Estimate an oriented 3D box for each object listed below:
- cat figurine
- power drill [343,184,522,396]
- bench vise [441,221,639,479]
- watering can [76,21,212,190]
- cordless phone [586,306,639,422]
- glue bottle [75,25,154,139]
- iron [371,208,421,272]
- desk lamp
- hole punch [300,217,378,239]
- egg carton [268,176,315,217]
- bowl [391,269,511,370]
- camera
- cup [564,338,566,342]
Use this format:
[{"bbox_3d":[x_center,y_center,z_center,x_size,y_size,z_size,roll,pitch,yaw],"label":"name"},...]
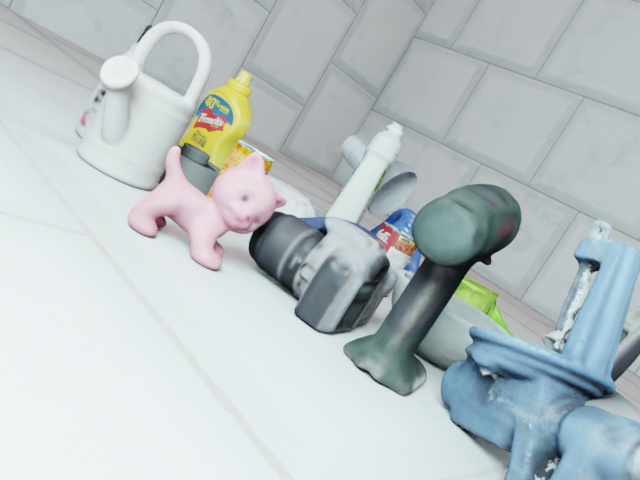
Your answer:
[{"bbox_3d":[-0.099,-0.040,0.551,0.128,0.117,0.067,29,8,-14],"label":"cat figurine"},{"bbox_3d":[0.116,0.036,0.544,0.075,0.208,0.230,34,9,20],"label":"power drill"},{"bbox_3d":[0.210,0.101,0.451,0.122,0.219,0.206,24,11,-40],"label":"bench vise"},{"bbox_3d":[-0.198,-0.164,0.673,0.101,0.194,0.172,29,8,-14],"label":"watering can"},{"bbox_3d":[0.312,0.155,0.612,0.094,0.185,0.147,30,8,-3],"label":"cordless phone"},{"bbox_3d":[-0.260,-0.202,0.750,0.077,0.173,0.037,37,10,37],"label":"glue bottle"},{"bbox_3d":[0.147,-0.009,1.158,0.119,0.141,0.258,29,8,-9],"label":"iron"},{"bbox_3d":[0.073,-0.104,1.208,0.202,0.213,0.118,36,10,32],"label":"desk lamp"},{"bbox_3d":[0.007,0.003,0.766,0.109,0.091,0.100,24,11,-41],"label":"hole punch"},{"bbox_3d":[-0.079,-0.054,0.872,0.150,0.069,0.107,32,8,8],"label":"egg carton"},{"bbox_3d":[0.148,0.109,0.691,0.167,0.074,0.167,30,8,-4],"label":"bowl"},{"bbox_3d":[0.004,0.021,0.613,0.136,0.101,0.144,34,9,21],"label":"camera"},{"bbox_3d":[0.350,0.197,0.812,0.091,0.095,0.118,36,10,31],"label":"cup"}]
